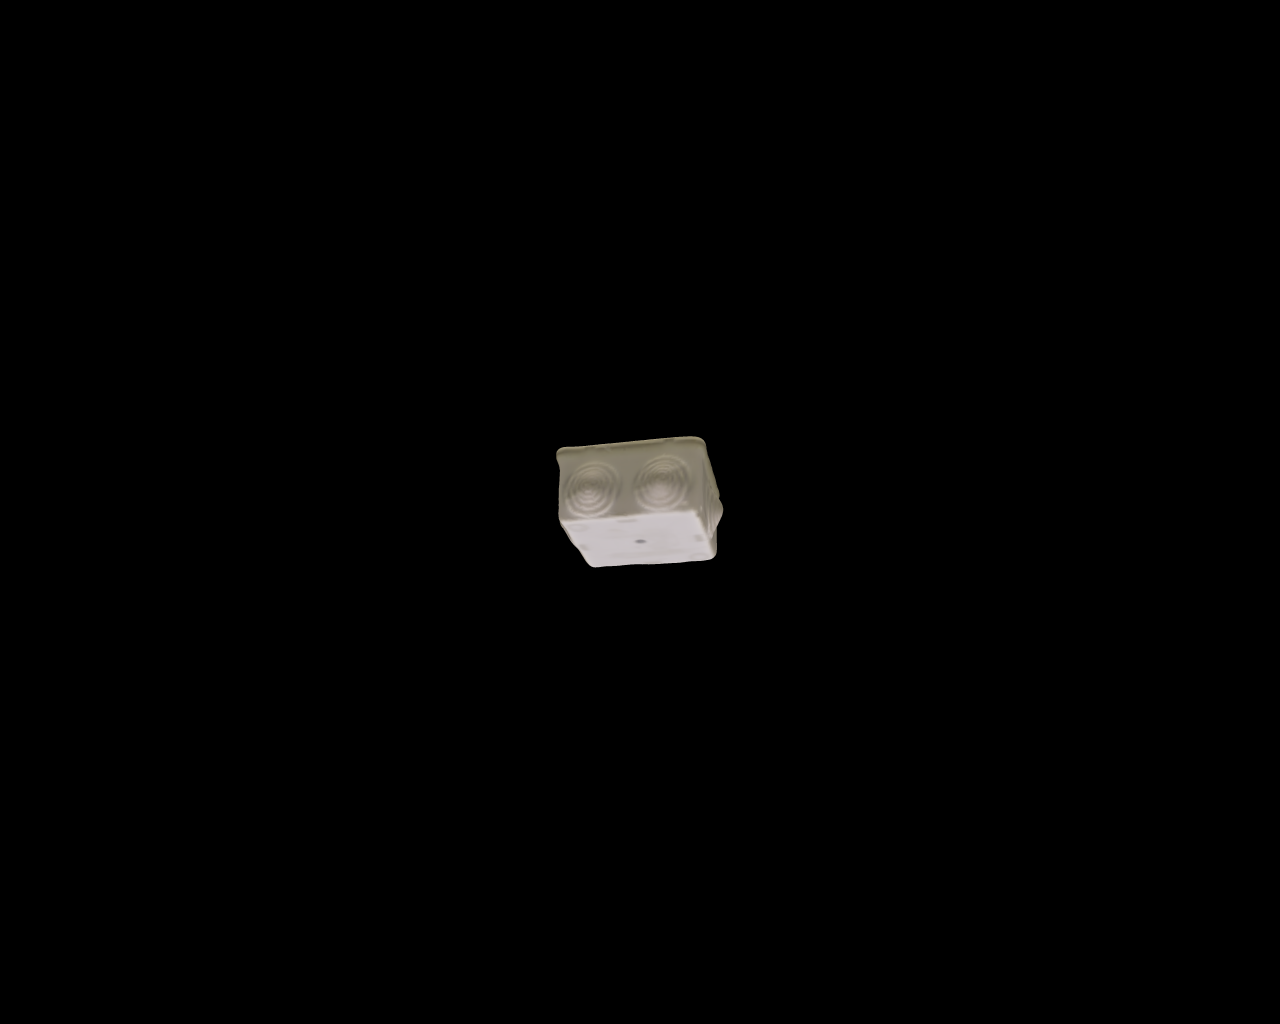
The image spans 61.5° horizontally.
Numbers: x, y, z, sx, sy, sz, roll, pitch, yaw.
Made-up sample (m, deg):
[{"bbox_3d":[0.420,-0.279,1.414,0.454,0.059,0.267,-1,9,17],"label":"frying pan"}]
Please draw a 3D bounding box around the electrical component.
[{"bbox_3d":[0.001,-0.003,0.650,0.100,0.048,0.099,-4,-23,9],"label":"electrical component"}]
